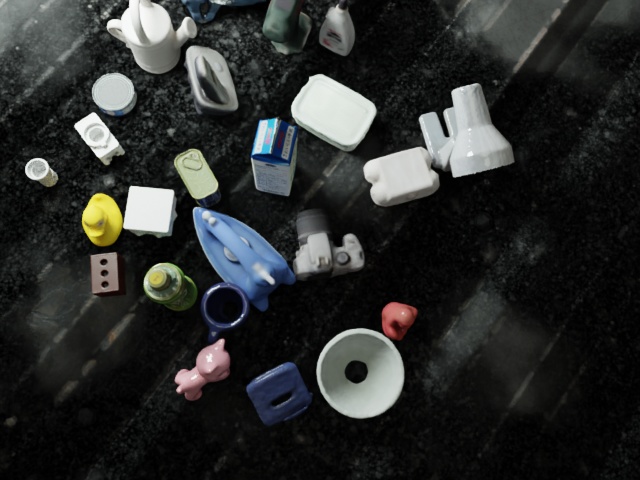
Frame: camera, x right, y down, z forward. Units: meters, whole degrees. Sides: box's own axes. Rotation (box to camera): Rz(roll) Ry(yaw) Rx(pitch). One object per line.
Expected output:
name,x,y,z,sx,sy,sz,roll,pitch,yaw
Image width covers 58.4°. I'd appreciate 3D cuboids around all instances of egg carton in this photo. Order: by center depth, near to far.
egg carton,0.172,-0.131,1.203,0.150,0.069,0.107,-17,80,-7

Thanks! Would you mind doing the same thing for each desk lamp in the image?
desk lamp,0.290,-0.207,1.154,0.118,0.213,0.203,-15,79,-7

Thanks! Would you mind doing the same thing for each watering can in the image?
watering can,-0.343,-0.434,1.167,0.173,0.194,0.101,-18,80,-7

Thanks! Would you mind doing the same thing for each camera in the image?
camera,0.011,0.004,1.147,0.143,0.101,0.137,-9,79,-6

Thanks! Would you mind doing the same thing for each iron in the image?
iron,-0.166,0.013,1.111,0.258,0.141,0.119,44,79,6

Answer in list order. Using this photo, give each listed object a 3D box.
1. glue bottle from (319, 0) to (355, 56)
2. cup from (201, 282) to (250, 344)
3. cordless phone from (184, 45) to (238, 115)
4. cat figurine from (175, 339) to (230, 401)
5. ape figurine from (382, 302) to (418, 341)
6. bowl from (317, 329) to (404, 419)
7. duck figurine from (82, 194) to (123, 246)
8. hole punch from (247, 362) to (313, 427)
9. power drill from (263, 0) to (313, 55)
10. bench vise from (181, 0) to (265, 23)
glue bottle,0.040,-0.458,1.210,0.078,0.173,0.037,24,77,2
cup,-0.183,0.145,1.106,0.091,0.095,0.118,20,77,1
cordless phone,-0.228,-0.345,1.161,0.094,0.185,0.147,-18,80,-7
cat figurine,-0.215,0.244,1.070,0.128,0.117,0.067,-38,83,-11
ape figurine,0.160,0.156,1.129,0.078,0.092,0.076,-25,81,-9
bowl,0.076,0.258,1.110,0.167,0.074,0.167,1,78,-4
duck figurine,-0.439,-0.045,1.133,0.077,0.086,0.104,-4,78,-5
hole punch,-0.074,0.292,1.084,0.109,0.091,0.101,-27,81,-9
power drill,-0.056,-0.495,1.193,0.075,0.208,0.230,19,77,1
bench vise,-0.208,-0.543,1.187,0.207,0.219,0.121,-34,82,-10
